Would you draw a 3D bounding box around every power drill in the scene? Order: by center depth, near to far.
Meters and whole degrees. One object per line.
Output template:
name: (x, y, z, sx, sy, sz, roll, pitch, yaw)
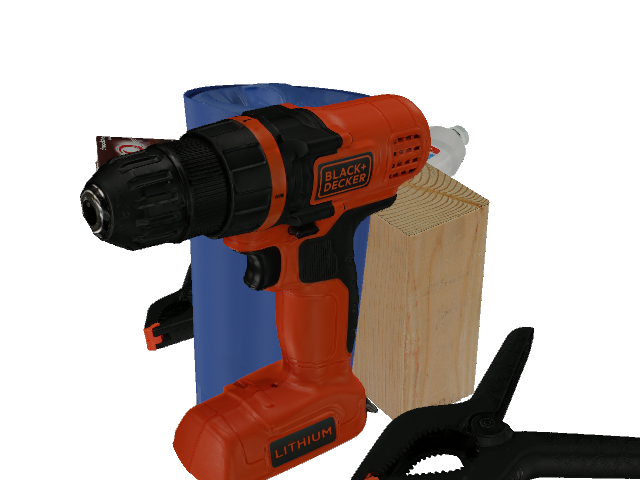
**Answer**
power drill: (-0.029, 0.027, 0.513, 0.184, 0.188, 0.057, -16, 36, -36)

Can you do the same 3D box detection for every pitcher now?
pitcher: (-0.028, 0.012, 0.747, 0.148, 0.243, 0.145, -10, 21, -39)

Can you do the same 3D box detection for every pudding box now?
pudding box: (-0.167, -0.061, 1.011, 0.090, 0.039, 0.113, 2, 25, -16)

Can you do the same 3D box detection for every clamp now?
clamp: (0.106, 0.125, 0.695, 0.209, 0.036, 0.165, -14, 31, -18)
clamp: (-0.133, 0.072, 1.223, 0.120, 0.039, 0.171, -1, 30, 28)

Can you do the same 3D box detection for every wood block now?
wood block: (0.081, 0.049, 0.941, 0.090, 0.206, 0.091, -21, 38, -28)

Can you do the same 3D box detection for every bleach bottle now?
bleach bottle: (0.089, -0.084, 1.314, 0.103, 0.068, 0.250, 28, 45, 35)
